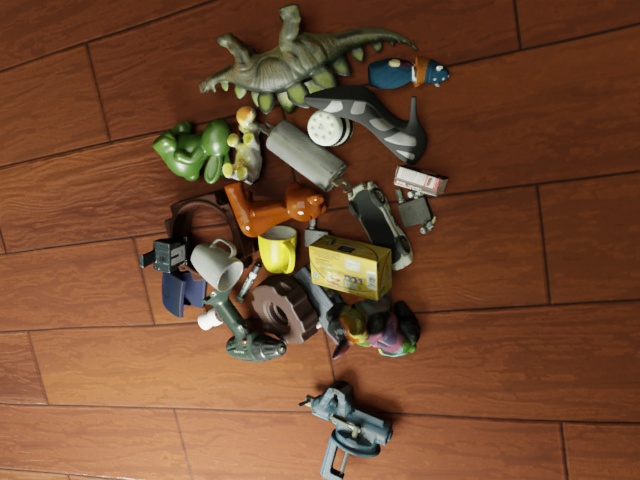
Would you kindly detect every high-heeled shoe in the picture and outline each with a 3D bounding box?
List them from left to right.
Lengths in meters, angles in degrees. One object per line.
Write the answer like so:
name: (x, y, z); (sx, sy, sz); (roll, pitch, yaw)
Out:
high-heeled shoe: (0.092, -0.225, 1.077); (0.249, 0.086, 0.145); (6, 124, 7)

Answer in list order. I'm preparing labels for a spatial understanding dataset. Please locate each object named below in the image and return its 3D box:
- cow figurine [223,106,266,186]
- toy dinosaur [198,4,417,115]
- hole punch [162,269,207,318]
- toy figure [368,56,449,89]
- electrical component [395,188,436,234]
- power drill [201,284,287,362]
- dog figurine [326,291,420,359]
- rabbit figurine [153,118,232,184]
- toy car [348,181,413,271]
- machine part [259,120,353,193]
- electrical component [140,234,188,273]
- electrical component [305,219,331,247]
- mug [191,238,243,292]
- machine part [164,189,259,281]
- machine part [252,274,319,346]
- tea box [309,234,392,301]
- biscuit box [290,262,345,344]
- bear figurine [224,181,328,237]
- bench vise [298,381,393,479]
cow figurine: (-0.156, -0.208, 1.204); (0.068, 0.098, 0.167); (9, 88, 26)
toy dinosaur: (-0.047, -0.372, 1.109); (0.472, 0.105, 0.198); (-15, 105, 19)
hole punch: (-0.359, 0.125, 1.362); (0.116, 0.092, 0.142); (15, 112, 22)
toy figure: (0.172, -0.325, 1.041); (0.155, 0.064, 0.057); (-4, 93, -1)
electrical component: (0.201, -0.063, 1.112); (0.078, 0.045, 0.102); (-11, 99, 22)
power drill: (-0.182, 0.195, 1.270); (0.207, 0.086, 0.232); (54, 145, -5)
dog figurine: (0.107, 0.194, 1.119); (0.191, 0.219, 0.108); (46, 118, 7)
rabbit figurine: (-0.269, -0.206, 1.224); (0.170, 0.121, 0.159); (-19, 102, 28)
toy car: (0.128, -0.030, 1.145); (0.073, 0.056, 0.201); (-27, 91, 32)
machine part: (-0.029, -0.182, 1.158); (0.243, 0.079, 0.079); (37, 113, 10)
electrical component: (-0.354, 0.034, 1.225); (0.048, 0.119, 0.074); (10, 104, 20)
electrical component: (-0.003, -0.004, 1.221); (0.063, 0.021, 0.094); (6, 104, 20)
mug: (-0.234, 0.044, 1.202); (0.107, 0.081, 0.109); (32, 118, 22)
machine part: (-0.261, -0.011, 1.289); (0.201, 0.087, 0.201); (-12, 97, 24)
machine part: (-0.084, 0.162, 1.237); (0.180, 0.056, 0.179); (27, 135, 31)
tea box: (0.065, 0.056, 1.143); (0.170, 0.068, 0.098); (15, 121, 33)
biscuit box: (0.014, 0.148, 1.230); (0.063, 0.059, 0.202); (-38, 86, 24)
bear figurine: (-0.090, -0.085, 1.172); (0.196, 0.120, 0.132); (-23, 78, 4)
bench vise: (0.047, 0.465, 1.258); (0.224, 0.129, 0.240); (16, 96, 8)
